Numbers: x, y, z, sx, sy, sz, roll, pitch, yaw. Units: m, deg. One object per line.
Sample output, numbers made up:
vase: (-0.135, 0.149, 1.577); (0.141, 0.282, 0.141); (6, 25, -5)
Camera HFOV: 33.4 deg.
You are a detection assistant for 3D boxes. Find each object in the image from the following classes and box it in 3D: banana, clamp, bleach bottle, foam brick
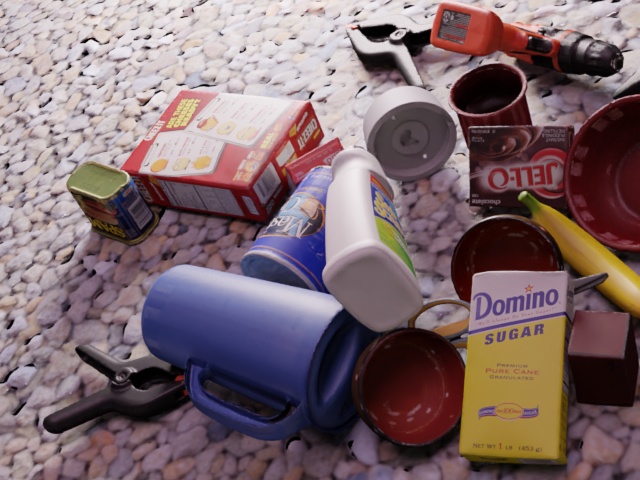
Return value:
banana: (0.273, 0.024, 1.064); (0.198, 0.069, 0.037); (46, 110, 37)
clamp: (-0.220, 0.168, 1.171); (0.172, 0.039, 0.120); (1, 50, 25)
clamp: (0.111, -0.256, 1.431); (0.210, 0.036, 0.164); (14, 56, 37)
bleach bottle: (0.042, -0.024, 1.066); (0.068, 0.102, 0.251); (-32, 33, 18)
foam brick: (0.260, 0.109, 0.977); (0.053, 0.078, 0.051); (2, 49, 24)

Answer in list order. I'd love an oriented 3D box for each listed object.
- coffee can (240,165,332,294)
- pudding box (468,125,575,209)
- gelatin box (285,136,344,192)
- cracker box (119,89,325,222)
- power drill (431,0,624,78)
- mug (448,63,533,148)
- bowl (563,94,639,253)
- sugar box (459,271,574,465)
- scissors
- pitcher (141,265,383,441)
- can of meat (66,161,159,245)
coffee can: (-0.008, 0.001, 1.188); (0.103, 0.102, 0.140); (15, 56, 35)
pudding box: (0.221, -0.081, 1.172); (0.114, 0.090, 0.039); (2, 8, 29)
gelatin box: (-0.002, -0.083, 1.281); (0.073, 0.089, 0.030); (-29, 79, -4)
cracker box: (-0.126, -0.111, 1.377); (0.214, 0.072, 0.164); (9, 52, 33)
power drill: (0.240, -0.233, 1.260); (0.185, 0.187, 0.057); (26, 107, 51)
mug: (0.199, -0.153, 1.257); (0.093, 0.081, 0.117); (-28, 43, -2)
bowl: (0.335, -0.066, 1.096); (0.162, 0.055, 0.162); (-5, 82, 40)
sugar box: (0.183, 0.117, 0.988); (0.093, 0.048, 0.176); (-2, 70, 23)
scissors: (0.183, 0.089, 1.041); (0.202, 0.016, 0.096); (-7, 78, 22)
pitcher: (-0.070, 0.107, 1.087); (0.243, 0.149, 0.145); (13, 92, 34)
can of meat: (-0.268, -0.049, 1.372); (0.102, 0.084, 0.057); (18, 58, 37)
